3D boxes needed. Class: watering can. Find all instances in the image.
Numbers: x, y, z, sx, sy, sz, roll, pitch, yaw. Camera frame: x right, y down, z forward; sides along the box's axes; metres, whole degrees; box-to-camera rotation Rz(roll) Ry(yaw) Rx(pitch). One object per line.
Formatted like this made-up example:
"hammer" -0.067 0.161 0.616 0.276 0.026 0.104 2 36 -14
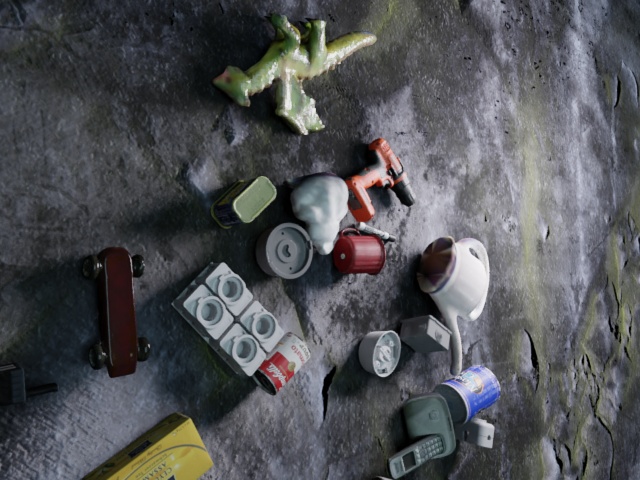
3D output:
"watering can" 0.331 0.139 1.276 0.222 0.103 0.353 35 65 -28

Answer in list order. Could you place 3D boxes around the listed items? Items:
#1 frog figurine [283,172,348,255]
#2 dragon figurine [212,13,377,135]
"frog figurine" 0.003 -0.053 1.048 0.137 0.121 0.161 7 68 -56
"dragon figurine" -0.031 -0.345 1.092 0.412 0.123 0.240 -6 105 -36
